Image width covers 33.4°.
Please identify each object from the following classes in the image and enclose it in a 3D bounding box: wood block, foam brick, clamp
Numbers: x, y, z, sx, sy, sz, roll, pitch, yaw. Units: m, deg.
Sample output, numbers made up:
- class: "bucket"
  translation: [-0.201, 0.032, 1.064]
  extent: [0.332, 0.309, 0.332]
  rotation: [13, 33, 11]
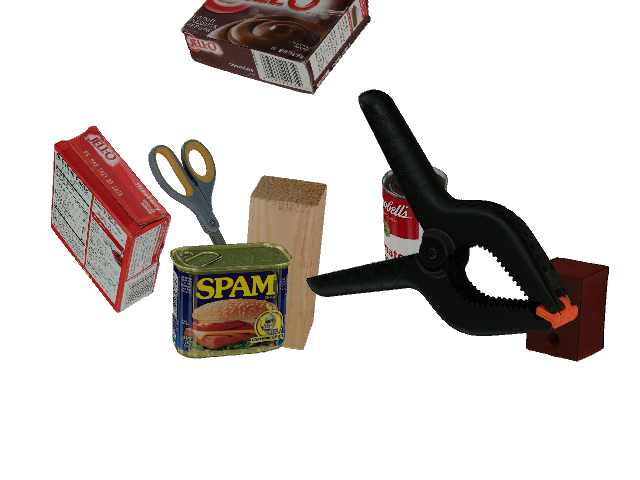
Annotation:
- class: "wood block"
  translation: [-0.050, 0.029, 1.421]
  extent: [0.090, 0.206, 0.090]
  rotation: [8, 23, 5]
- class: "foam brick"
  translation: [0.216, 0.060, 0.936]
  extent: [0.053, 0.078, 0.051]
  rotation: [11, 19, 39]
- class: "clamp"
  translation: [0.084, -0.005, 0.740]
  extent: [0.210, 0.165, 0.036]
  rotation: [24, 25, 34]

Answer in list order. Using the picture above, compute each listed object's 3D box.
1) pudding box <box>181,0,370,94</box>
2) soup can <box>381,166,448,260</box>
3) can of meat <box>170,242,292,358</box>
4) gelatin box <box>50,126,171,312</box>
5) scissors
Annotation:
- class: "pudding box"
  translation: [-0.032, -0.162, 0.798]
  extent: [0.114, 0.090, 0.039]
  rotation: [21, -30, 24]
- class: "soup can"
  translation: [0.100, -0.020, 1.120]
  extent: [0.068, 0.102, 0.068]
  rotation: [-3, 34, 2]
- class: "can of meat"
  translation: [-0.078, 0.052, 0.924]
  extent: [0.102, 0.084, 0.057]
  rotation: [-3, 20, -18]
- class: "gelatin box"
  translation: [-0.123, -0.011, 0.617]
  extent: [0.030, 0.073, 0.089]
  rotation: [-31, -20, -31]
- class: "scissors"
  translation: [-0.123, -0.035, 1.241]
  extent: [0.016, 0.201, 0.096]
  rotation: [-25, 18, 43]
